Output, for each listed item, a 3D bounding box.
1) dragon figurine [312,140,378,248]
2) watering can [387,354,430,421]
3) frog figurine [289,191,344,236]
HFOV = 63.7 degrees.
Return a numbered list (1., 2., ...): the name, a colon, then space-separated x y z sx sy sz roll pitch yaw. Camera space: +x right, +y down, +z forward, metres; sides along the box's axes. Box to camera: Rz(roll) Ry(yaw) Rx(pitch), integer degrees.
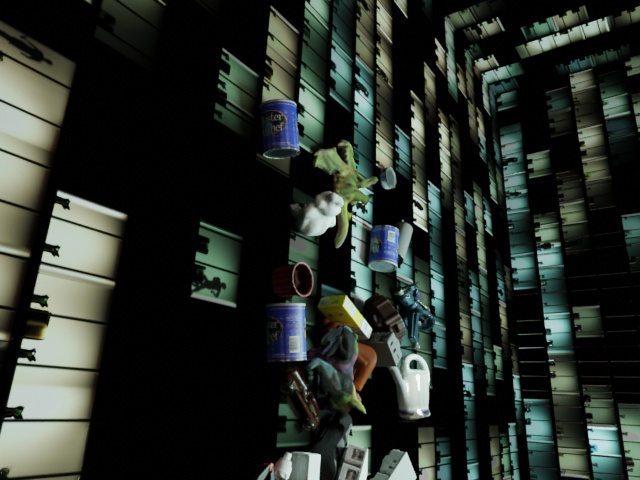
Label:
1. dragon figurine: 0.054 -0.185 1.665 0.240 0.120 0.420 44 42 -17
2. watering can: 0.305 0.513 1.796 0.345 0.103 0.227 19 66 -53
3. frog figurine: 0.004 -0.074 1.474 0.136 0.159 0.125 31 59 -50
